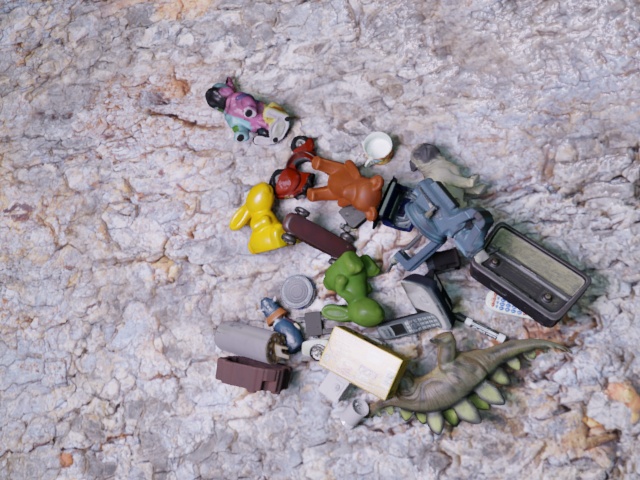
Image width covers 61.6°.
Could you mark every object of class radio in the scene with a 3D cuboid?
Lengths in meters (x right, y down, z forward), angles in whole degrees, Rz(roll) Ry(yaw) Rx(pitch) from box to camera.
[{"bbox_3d":[0.451,0.077,1.177,0.230,0.073,0.131,37,78,26],"label":"radio"}]

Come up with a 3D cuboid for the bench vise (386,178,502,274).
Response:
[{"bbox_3d":[0.251,-0.005,1.168,0.224,0.129,0.240,48,120,9],"label":"bench vise"}]

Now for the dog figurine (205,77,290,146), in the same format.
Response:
[{"bbox_3d":[-0.199,-0.351,1.435,0.219,0.191,0.108,54,134,41],"label":"dog figurine"}]

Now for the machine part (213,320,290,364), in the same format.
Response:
[{"bbox_3d":[-0.169,0.243,1.291,0.243,0.079,0.079,7,80,35],"label":"machine part"}]

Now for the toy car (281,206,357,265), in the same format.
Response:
[{"bbox_3d":[-0.003,-0.004,1.303,0.202,0.053,0.089,28,77,-22],"label":"toy car"}]

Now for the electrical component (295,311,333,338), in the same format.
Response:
[{"bbox_3d":[-0.014,0.207,1.314,0.094,0.021,0.063,-7,78,12],"label":"electrical component"}]

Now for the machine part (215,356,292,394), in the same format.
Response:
[{"bbox_3d":[-0.155,0.311,1.253,0.180,0.179,0.056,8,84,15],"label":"machine part"}]

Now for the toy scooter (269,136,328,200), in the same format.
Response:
[{"bbox_3d":[-0.040,-0.173,1.374,0.135,0.075,0.184,25,81,16],"label":"toy scooter"}]

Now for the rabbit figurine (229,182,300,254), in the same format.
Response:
[{"bbox_3d":[-0.141,-0.056,1.352,0.162,0.122,0.173,-9,97,34],"label":"rabbit figurine"}]

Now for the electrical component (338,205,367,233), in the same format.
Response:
[{"bbox_3d":[0.089,-0.062,1.332,0.102,0.045,0.078,-35,74,5],"label":"electrical component"}]

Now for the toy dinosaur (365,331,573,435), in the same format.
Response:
[{"bbox_3d":[0.299,0.300,1.180,0.471,0.105,0.198,-32,80,15],"label":"toy dinosaur"}]

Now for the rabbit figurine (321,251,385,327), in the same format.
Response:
[{"bbox_3d":[0.076,0.132,1.250,0.159,0.121,0.170,-35,63,17],"label":"rabbit figurine"}]

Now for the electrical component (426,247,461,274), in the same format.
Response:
[{"bbox_3d":[0.264,0.054,1.250,0.119,0.074,0.048,-14,75,7],"label":"electrical component"}]

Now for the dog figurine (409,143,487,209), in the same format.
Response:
[{"bbox_3d":[0.273,-0.126,1.284,0.191,0.121,0.172,35,85,32],"label":"dog figurine"}]

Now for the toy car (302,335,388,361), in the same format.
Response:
[{"bbox_3d":[0.057,0.251,1.259,0.202,0.073,0.056,-7,78,12],"label":"toy car"}]

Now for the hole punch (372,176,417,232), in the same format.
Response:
[{"bbox_3d":[0.187,-0.081,1.279,0.092,0.116,0.142,19,91,-2],"label":"hole punch"}]

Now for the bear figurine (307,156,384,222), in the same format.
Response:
[{"bbox_3d":[0.061,-0.120,1.268,0.132,0.196,0.120,3,111,-20],"label":"bear figurine"}]

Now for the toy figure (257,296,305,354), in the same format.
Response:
[{"bbox_3d":[-0.097,0.206,1.315,0.064,0.057,0.154,-25,66,-29],"label":"toy figure"}]

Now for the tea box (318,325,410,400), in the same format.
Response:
[{"bbox_3d":[0.094,0.263,1.163,0.170,0.068,0.098,26,91,25],"label":"tea box"}]

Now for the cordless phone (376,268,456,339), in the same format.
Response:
[{"bbox_3d":[0.200,0.155,1.223,0.184,0.089,0.146,-22,118,21],"label":"cordless phone"}]
